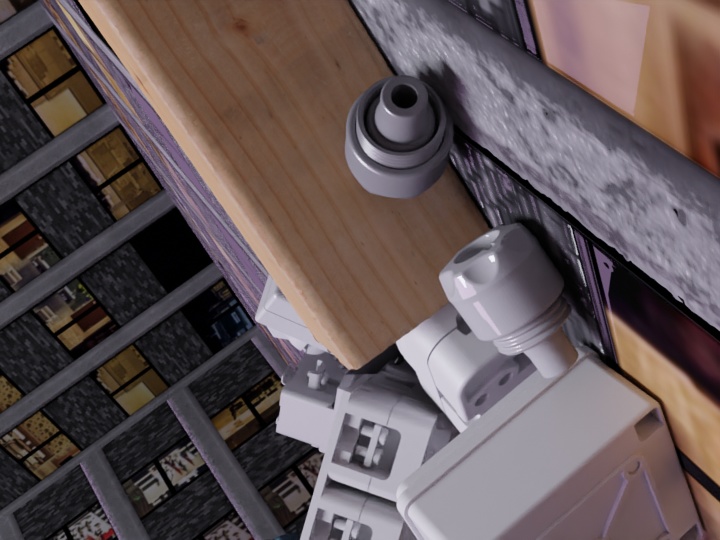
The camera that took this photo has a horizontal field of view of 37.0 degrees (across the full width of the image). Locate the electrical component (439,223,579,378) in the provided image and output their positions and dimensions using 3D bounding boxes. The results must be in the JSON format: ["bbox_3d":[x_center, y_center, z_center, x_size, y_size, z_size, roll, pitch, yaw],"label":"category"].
[{"bbox_3d":[0.065,0.015,0.438,0.062,0.043,0.043,53,172,-10],"label":"electrical component"}]

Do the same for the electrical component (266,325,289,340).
[{"bbox_3d":[-0.035,0.018,0.935,0.076,0.083,0.047,9,153,19],"label":"electrical component"}]

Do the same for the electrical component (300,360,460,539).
[{"bbox_3d":[0.024,0.117,0.664,0.060,0.105,0.186,17,-173,11],"label":"electrical component"}]

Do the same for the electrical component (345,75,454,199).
[{"bbox_3d":[0.016,-0.056,0.424,0.043,0.043,0.062,52,170,12],"label":"electrical component"}]

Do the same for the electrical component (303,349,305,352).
[{"bbox_3d":[-0.021,0.079,1.105,0.078,0.063,0.121,49,170,30],"label":"electrical component"}]

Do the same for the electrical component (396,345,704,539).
[{"bbox_3d":[0.086,0.108,0.473,0.056,0.109,0.108,40,164,49],"label":"electrical component"}]

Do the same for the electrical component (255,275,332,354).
[{"bbox_3d":[-0.025,0.030,0.697,0.083,0.047,0.075,24,144,-13],"label":"electrical component"}]

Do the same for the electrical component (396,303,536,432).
[{"bbox_3d":[0.057,0.042,0.551,0.059,0.054,0.095,49,170,30],"label":"electrical component"}]

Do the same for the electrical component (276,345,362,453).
[{"bbox_3d":[-0.011,0.073,0.761,0.063,0.121,0.078,17,126,10],"label":"electrical component"}]
